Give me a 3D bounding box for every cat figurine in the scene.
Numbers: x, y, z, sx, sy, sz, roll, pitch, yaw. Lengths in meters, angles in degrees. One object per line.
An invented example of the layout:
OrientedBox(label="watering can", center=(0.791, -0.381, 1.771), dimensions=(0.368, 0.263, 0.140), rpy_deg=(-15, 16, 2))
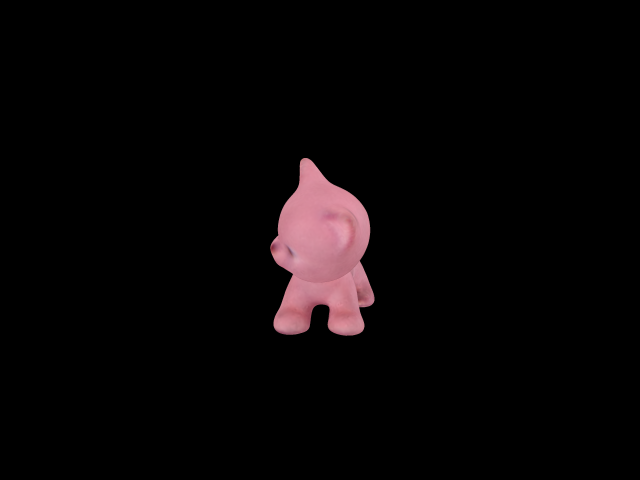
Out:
OrientedBox(label="cat figurine", center=(0.004, 0.001, 0.400), dimensions=(0.067, 0.118, 0.128), rpy_deg=(1, 11, 7))
